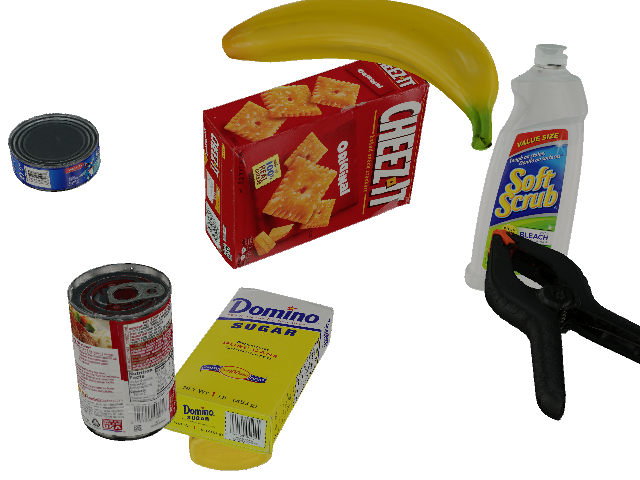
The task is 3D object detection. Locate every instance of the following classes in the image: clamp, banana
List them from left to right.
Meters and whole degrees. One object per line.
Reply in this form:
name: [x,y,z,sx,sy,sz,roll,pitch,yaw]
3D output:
banana: [0.030,-0.114,0.631,0.198,0.069,0.037,24,-29,33]
clamp: [0.183,0.053,0.781,0.120,0.039,0.171,-4,45,-20]

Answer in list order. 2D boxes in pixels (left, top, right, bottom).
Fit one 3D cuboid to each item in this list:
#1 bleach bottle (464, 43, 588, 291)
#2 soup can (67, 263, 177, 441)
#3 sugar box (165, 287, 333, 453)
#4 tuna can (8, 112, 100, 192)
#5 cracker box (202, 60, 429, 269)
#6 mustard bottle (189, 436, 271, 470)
bleach bottle: [0.208,-0.070,1.070,0.103,0.251,0.068,8,20,15]
soup can: [-0.132,0.076,0.724,0.068,0.102,0.068,1,29,-1]
sugar box: [-0.057,0.104,0.907,0.093,0.048,0.176,13,31,11]
tuna can: [-0.258,-0.086,1.038,0.086,0.034,0.086,3,42,-3]
cracker box: [-0.006,-0.077,1.042,0.213,0.164,0.072,-21,52,-22]
mustard bottle: [-0.108,0.201,1.304,0.096,0.058,0.191,-2,27,-3]
